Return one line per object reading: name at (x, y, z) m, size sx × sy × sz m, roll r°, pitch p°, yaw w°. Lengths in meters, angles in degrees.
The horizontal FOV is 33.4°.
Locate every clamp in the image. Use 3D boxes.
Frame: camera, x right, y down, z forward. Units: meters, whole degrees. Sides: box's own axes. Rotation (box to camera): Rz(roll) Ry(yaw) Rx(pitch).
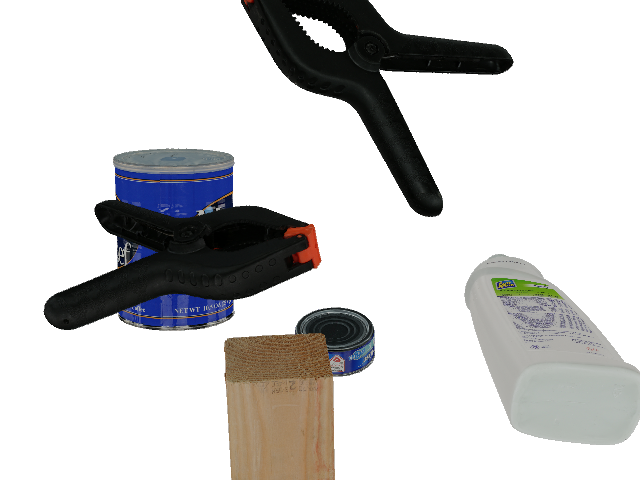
clamp at (-0.089, 0.015, 0.674) m, size 0.172 × 0.039 × 0.120 m, roll 0°, pitch 43°, yaw 21°
clamp at (0.031, -0.120, 0.767) m, size 0.210 × 0.164 × 0.036 m, roll 27°, pitch -31°, yaw -10°

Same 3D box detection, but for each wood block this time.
wood block at (-0.035, 0.194, 0.934) m, size 0.090 × 0.206 × 0.091 m, roll -3°, pitch 20°, yaw -5°

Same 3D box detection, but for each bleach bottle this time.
bleach bottle at (0.180, 0.073, 0.887) m, size 0.102 × 0.068 × 0.251 m, roll 7°, pitch 21°, yaw -5°

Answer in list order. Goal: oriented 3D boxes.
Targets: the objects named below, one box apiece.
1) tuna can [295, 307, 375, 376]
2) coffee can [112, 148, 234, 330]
tuna can at (0.015, 0.106, 1.133) m, size 0.086 × 0.034 × 0.086 m, roll -1°, pitch 28°, yaw 0°
coffee can at (-0.126, -0.004, 0.925) m, size 0.103 × 0.140 × 0.103 m, roll 1°, pitch 13°, yaw 0°
